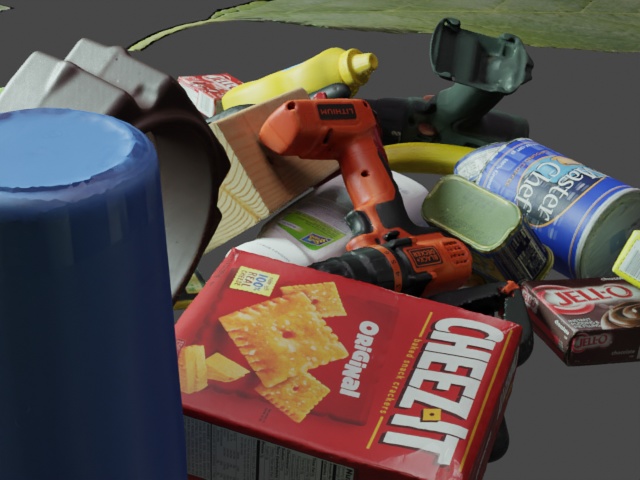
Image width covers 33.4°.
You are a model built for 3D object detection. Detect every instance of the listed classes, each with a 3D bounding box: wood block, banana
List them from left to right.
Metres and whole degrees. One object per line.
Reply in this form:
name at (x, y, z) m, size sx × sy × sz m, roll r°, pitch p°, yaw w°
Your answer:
wood block at (-0.062, -0.067, 0.965) m, size 0.090 × 0.091 × 0.205 m, roll -29°, pitch 4°, yaw 25°
banana at (0.149, -0.082, 1.186) m, size 0.198 × 0.037 × 0.069 m, roll 12°, pitch 23°, yaw 9°

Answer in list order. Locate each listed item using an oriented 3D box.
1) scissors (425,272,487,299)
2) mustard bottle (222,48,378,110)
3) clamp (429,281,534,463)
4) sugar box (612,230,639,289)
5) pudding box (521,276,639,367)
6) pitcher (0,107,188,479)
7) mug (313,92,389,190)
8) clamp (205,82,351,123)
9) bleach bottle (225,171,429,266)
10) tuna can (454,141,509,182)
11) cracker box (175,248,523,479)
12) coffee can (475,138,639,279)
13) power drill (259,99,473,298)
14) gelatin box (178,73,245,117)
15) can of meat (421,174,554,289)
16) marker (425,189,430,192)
scissors at (0.052, 0.043, 0.910) m, size 0.201 × 0.016 × 0.096 m, roll -6°, pitch 31°, yaw -30°
mustard bottle at (-0.014, -0.173, 1.198) m, size 0.192 × 0.058 × 0.096 m, roll -15°, pitch -3°, yaw 40°
clamp at (0.110, 0.088, 0.808) m, size 0.165 × 0.036 × 0.209 m, roll 27°, pitch 35°, yaw 32°
sugar box at (0.309, 0.034, 0.897) m, size 0.093 × 0.048 × 0.176 m, roll 35°, pitch 10°, yaw 22°
pudding box at (0.235, 0.066, 0.891) m, size 0.113 × 0.039 × 0.090 m, roll 0°, pitch 25°, yaw -19°
pitcher at (-0.143, 0.060, 0.546) m, size 0.149 × 0.243 × 0.145 m, roll -14°, pitch 34°, yaw -27°
mug at (0.021, -0.097, 1.094) m, size 0.093 × 0.117 × 0.081 m, roll -20°, pitch 31°, yaw 4°
clamp at (-0.047, -0.126, 1.147) m, size 0.171 × 0.120 × 0.039 m, roll -6°, pitch 56°, yaw -19°
bleach bottle at (-0.006, 0.001, 0.932) m, size 0.103 × 0.068 × 0.250 m, roll 22°, pitch 30°, yaw 30°
tuna can at (0.183, -0.069, 1.108) m, size 0.086 × 0.086 × 0.034 m, roll -3°, pitch 67°, yaw -22°
cracker box at (0.007, 0.095, 0.686) m, size 0.214 × 0.072 × 0.164 m, roll 14°, pitch 36°, yaw 16°
coffee can at (0.228, -0.025, 1.010) m, size 0.102 × 0.103 × 0.140 m, roll -11°, pitch 31°, yaw -36°
power drill at (0.023, -0.027, 0.871) m, size 0.184 × 0.057 × 0.188 m, roll -7°, pitch 63°, yaw -45°
gelatin box at (-0.124, -0.179, 1.319) m, size 0.073 × 0.030 × 0.089 m, roll -10°, pitch 31°, yaw -35°
can of meat at (0.146, -0.005, 0.945) m, size 0.102 × 0.057 × 0.083 m, roll 32°, pitch -9°, yaw 41°
marker at (0.110, -0.044, 1.114) m, size 0.121 × 0.020 × 0.020 m, roll 18°, pitch 27°, yaw 21°
